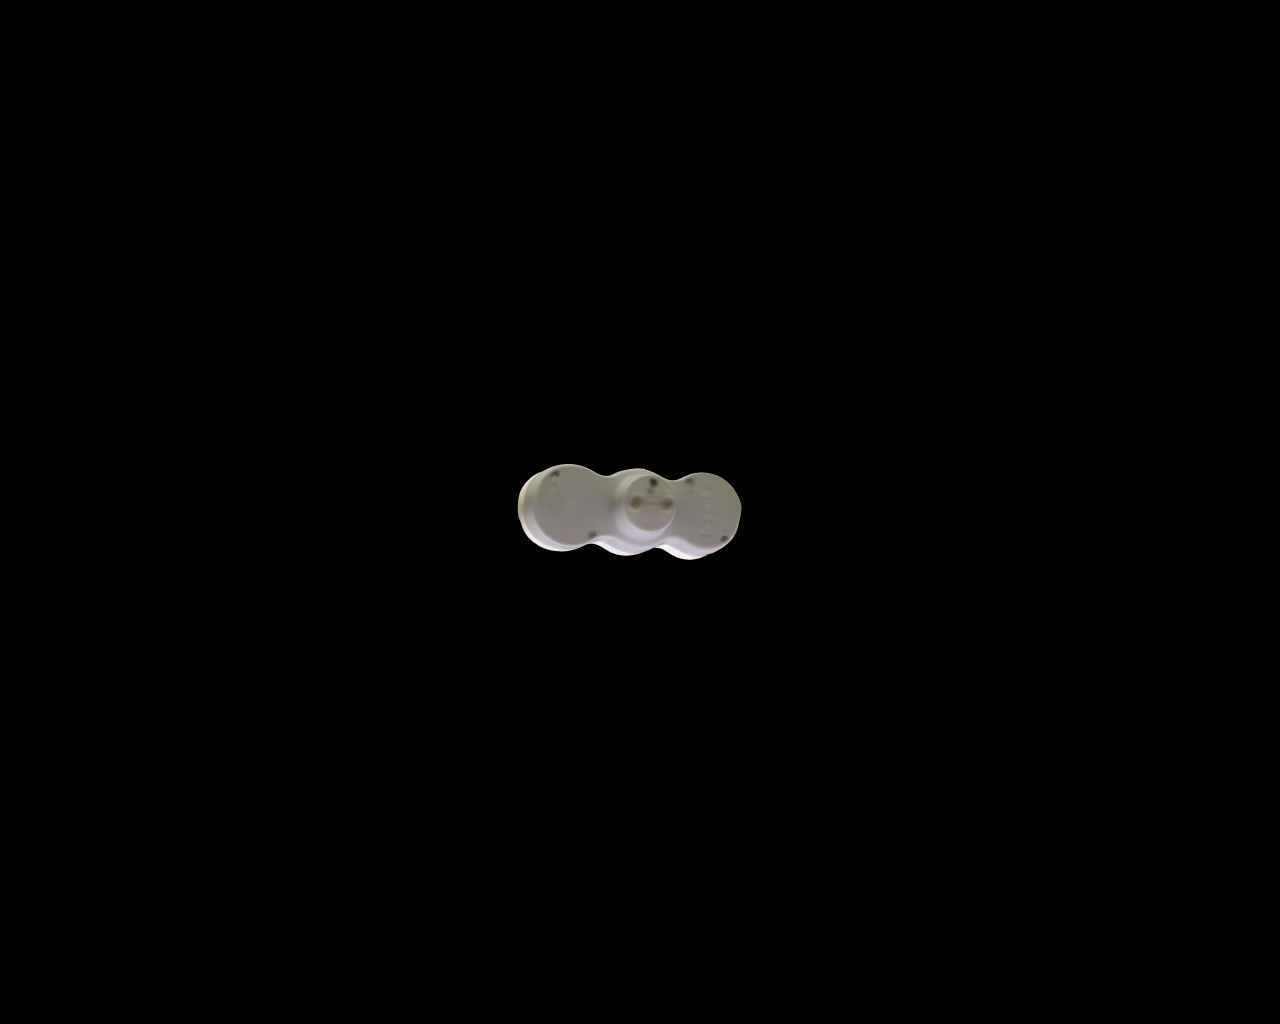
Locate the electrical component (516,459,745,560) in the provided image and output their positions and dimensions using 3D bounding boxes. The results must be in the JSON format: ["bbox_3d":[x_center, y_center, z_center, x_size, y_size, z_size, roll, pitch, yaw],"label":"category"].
[{"bbox_3d":[0.001,-0.003,0.650,0.138,0.052,0.073,4,-11,-20],"label":"electrical component"}]
